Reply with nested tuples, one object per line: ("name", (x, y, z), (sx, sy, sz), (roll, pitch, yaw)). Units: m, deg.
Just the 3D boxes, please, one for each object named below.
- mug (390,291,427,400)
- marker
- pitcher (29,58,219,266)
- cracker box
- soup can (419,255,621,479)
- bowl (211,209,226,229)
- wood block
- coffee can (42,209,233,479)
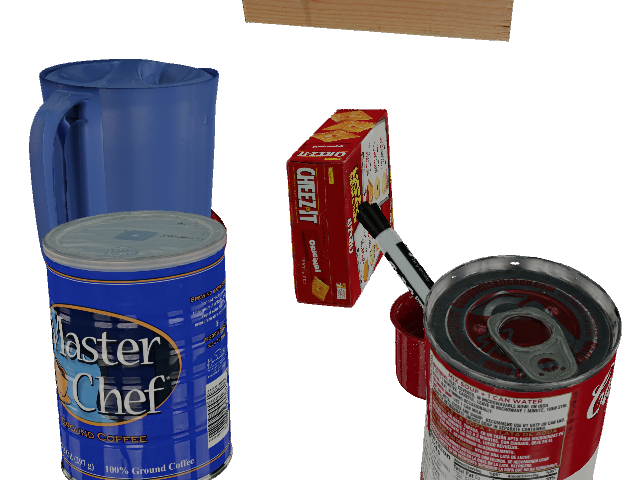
("mug", (0.123, 0.099, 1.062), (0.093, 0.081, 0.117), (24, 42, 34))
("marker", (0.064, 0.021, 0.776), (0.020, 0.121, 0.020), (-32, -16, -10))
("pitcher", (-0.151, -0.015, 0.827), (0.149, 0.243, 0.145), (-5, 19, -20))
("cracker box", (0.026, -0.043, 1.195), (0.072, 0.164, 0.213), (2, 21, 16))
("soup can", (0.071, 0.066, 0.399), (0.068, 0.102, 0.068), (-1, 37, 1))
("bowl", (-0.175, -0.010, 1.034), (0.162, 0.055, 0.162), (-6, 40, 5))
("wood block", (0.047, -0.220, 0.814), (0.206, 0.090, 0.091), (6, -34, 8))
("coffee can", (-0.104, 0.062, 0.621), (0.103, 0.140, 0.103), (-1, 16, 0))
